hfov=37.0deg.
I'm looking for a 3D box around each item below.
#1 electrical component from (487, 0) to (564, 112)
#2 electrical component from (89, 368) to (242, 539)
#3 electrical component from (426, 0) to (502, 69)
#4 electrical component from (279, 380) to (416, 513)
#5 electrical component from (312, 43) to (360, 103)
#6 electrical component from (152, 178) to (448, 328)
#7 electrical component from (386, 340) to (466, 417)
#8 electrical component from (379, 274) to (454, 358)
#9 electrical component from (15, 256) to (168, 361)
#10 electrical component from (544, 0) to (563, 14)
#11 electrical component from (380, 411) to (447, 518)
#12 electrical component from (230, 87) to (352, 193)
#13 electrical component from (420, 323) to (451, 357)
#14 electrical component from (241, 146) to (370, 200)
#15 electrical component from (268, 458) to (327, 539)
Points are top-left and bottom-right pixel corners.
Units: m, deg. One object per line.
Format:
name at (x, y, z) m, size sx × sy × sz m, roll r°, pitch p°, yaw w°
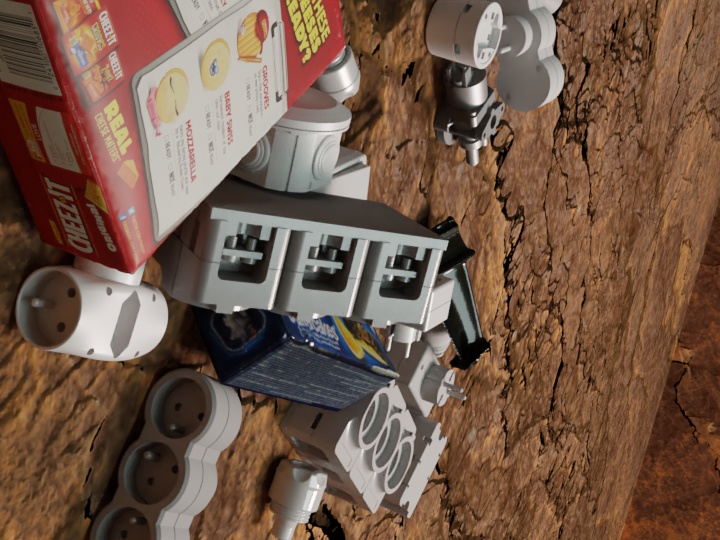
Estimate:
electrical component at (0.137, -0.209, 0.956) m, size 0.074 × 0.052 × 0.138 m, roll -32°, pitch 112°, yaw -55°
electrical component at (-0.118, 0.137, 0.703) m, size 0.138 × 0.052 × 0.074 m, roll -68°, pitch 155°, yaw -8°
electrical component at (0.087, -0.201, 0.903) m, size 0.055 × 0.047 × 0.055 m, roll -44°, pitch 143°, yaw -45°
electrical component at (-0.003, 0.139, 0.933) m, size 0.089 × 0.062 × 0.150 m, roll -61°, pitch 153°, yaw -23°
electrical component at (-0.022, -0.145, 0.732) m, size 0.035 × 0.035 × 0.061 m, roll -59°, pitch 150°, yaw -26°
electrical component at (-0.038, -0.010, 0.643) m, size 0.150 × 0.089 × 0.061 m, roll 7°, pitch 105°, yaw -29°
electrical component at (0.067, 0.108, 1.038) m, size 0.047 × 0.076 × 0.083 m, roll -62°, pitch 154°, yaw -20°
electrical component at (0.038, 0.039, 0.944) m, size 0.047 × 0.066 × 0.076 m, roll -23°, pitch 127°, yaw -59°
electrical component at (-0.138, 0.006, 0.582) m, size 0.077 × 0.043 × 0.079 m, roll 15°, pitch 93°, yaw -65°
electrical component at (0.162, -0.268, 1.023) m, size 0.065 × 0.044 × 0.044 m, roll 1°, pitch 106°, yaw -60°
electrical component at (0.038, 0.187, 1.057) m, size 0.089 × 0.056 × 0.050 m, roll -61°, pitch 153°, yaw -22°
electrical component at (-0.049, -0.085, 0.665) m, size 0.080 × 0.080 × 0.051 m, roll -26°, pitch 135°, yaw -57°
electrical component at (0.075, 0.057, 1.062) m, size 0.040 × 0.040 × 0.078 m, roll -53°, pitch 150°, yaw -35°
electrical component at (-0.033, -0.050, 0.741) m, size 0.096 × 0.061 × 0.061 m, roll -32°, pitch 135°, yaw -54°
electrical component at (-0.055, 0.189, 0.881) m, size 0.043 × 0.043 × 0.062 m, roll 16°, pitch 93°, yaw -65°
